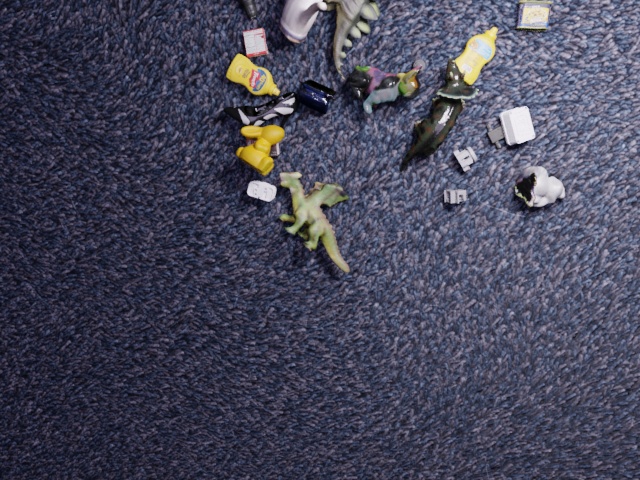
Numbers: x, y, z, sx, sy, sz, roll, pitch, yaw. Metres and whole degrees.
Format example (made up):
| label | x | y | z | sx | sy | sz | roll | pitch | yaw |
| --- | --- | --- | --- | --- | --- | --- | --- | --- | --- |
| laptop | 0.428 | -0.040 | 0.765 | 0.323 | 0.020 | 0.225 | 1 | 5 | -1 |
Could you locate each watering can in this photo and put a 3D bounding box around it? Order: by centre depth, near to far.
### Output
| label | x | y | z | sx | sy | sz | roll | pitch | yaw |
| --- | --- | --- | --- | --- | --- | --- | --- | --- | --- |
| watering can | -0.052 | -0.732 | 1.644 | 0.104 | 0.356 | 0.219 | 14 | 130 | -21 |

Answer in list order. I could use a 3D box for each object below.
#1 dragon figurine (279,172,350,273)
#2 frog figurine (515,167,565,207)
| label | x | y | z | sx | sy | sz | roll | pitch | yaw |
| --- | --- | --- | --- | --- | --- | --- | --- | --- | --- |
| dragon figurine | 0.006 | -0.093 | 1.840 | 0.410 | 0.122 | 0.242 | 37 | 94 | -1 |
| frog figurine | 0.746 | -0.181 | 1.741 | 0.160 | 0.122 | 0.137 | -8 | 92 | -28 |
